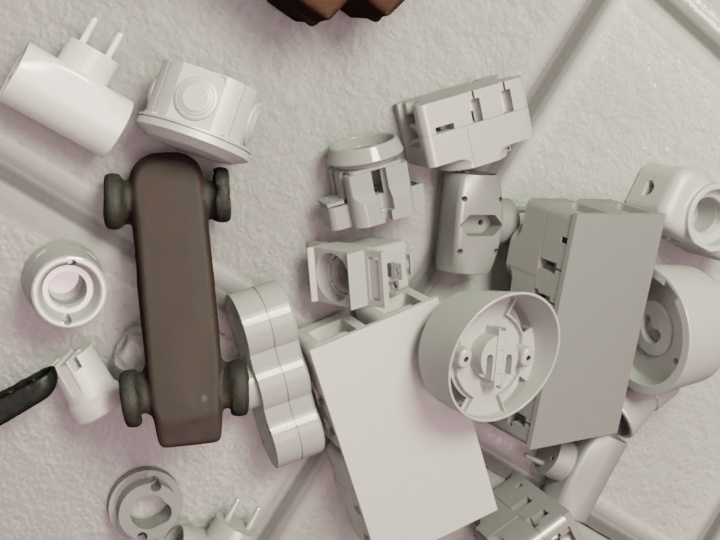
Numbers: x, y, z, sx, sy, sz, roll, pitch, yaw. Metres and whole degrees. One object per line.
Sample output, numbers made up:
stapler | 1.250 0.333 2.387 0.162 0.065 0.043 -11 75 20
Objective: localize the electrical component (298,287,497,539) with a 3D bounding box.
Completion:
electrical component | 0.026 0.118 0.838 0.105 0.060 0.186 -22 108 -16

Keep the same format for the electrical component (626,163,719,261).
electrical component | 0.281 -0.048 0.905 0.095 0.059 0.053 25 91 -24

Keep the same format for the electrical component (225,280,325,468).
electrical component | -0.079 0.083 0.794 0.074 0.052 0.138 -18 106 -17

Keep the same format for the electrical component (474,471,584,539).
electrical component | 0.157 0.258 0.902 0.062 0.089 0.150 -33 111 -12

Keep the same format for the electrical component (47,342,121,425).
electrical component | -0.193 0.079 0.757 0.040 0.040 0.046 -30 105 -13

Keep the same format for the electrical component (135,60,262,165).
electrical component | -0.107 -0.105 0.731 0.080 0.080 0.051 19 88 -24

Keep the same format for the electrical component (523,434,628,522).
electrical component | 0.176 0.164 0.916 0.079 0.043 0.077 26 94 -16

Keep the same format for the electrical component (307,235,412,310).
electrical component | 0.000 0.000 0.800 0.064 0.081 0.042 -15 107 -41

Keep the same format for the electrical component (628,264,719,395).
electrical component | 0.258 0.046 0.892 0.060 0.108 0.108 -5 103 -26

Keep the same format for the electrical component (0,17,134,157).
electrical component | -0.186 -0.128 0.714 0.077 0.043 0.079 29 89 -24

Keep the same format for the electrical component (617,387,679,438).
electrical component | 0.244 0.110 0.933 0.065 0.044 0.044 -33 111 -17

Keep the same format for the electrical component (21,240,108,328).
electrical component | -0.201 0.011 0.735 0.055 0.047 0.055 -4 102 -21

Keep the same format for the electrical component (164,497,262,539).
electrical component | -0.103 0.211 0.816 0.077 0.043 0.079 29 89 -24

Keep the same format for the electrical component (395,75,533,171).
electrical component | 0.080 -0.110 0.818 0.089 0.050 0.055 -18 107 -17

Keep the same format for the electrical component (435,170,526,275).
electrical component | 0.099 -0.038 0.844 0.079 0.043 0.077 -1 101 -28

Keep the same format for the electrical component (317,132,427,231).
electrical component | 0.007 -0.068 0.795 0.078 0.058 0.057 -17 109 -17

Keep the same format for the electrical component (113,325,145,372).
electrical component | -0.145 0.066 0.775 0.061 0.035 0.035 30 89 -26

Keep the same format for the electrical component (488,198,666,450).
electrical component | 0.167 0.039 0.856 0.105 0.060 0.186 -2 108 -38

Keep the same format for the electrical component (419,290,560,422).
electrical component | 0.094 0.061 0.786 0.099 0.064 0.099 -5 99 -32
